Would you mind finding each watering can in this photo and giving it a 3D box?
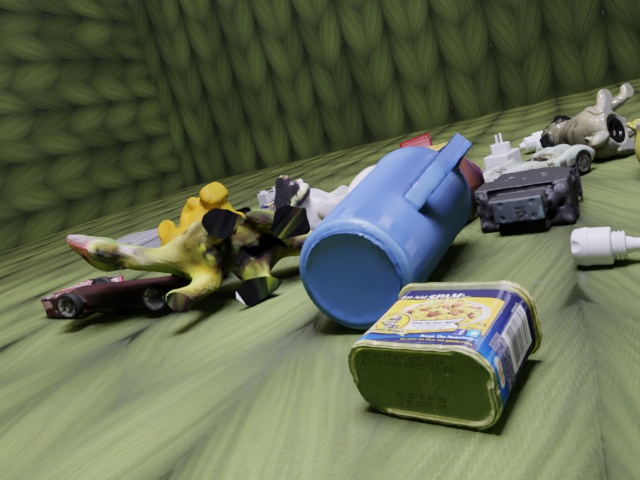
[{"bbox_3d":[0.153,-0.079,0.804,0.224,0.103,0.351,-2,13,44],"label":"watering can"}]

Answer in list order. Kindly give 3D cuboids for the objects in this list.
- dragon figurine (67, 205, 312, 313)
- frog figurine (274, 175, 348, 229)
[{"bbox_3d":[-0.120,0.006,0.712,0.411,0.121,0.243,-3,7,-30],"label":"dragon figurine"},{"bbox_3d":[0.003,-0.046,0.906,0.158,0.124,0.136,19,-18,-30],"label":"frog figurine"}]
